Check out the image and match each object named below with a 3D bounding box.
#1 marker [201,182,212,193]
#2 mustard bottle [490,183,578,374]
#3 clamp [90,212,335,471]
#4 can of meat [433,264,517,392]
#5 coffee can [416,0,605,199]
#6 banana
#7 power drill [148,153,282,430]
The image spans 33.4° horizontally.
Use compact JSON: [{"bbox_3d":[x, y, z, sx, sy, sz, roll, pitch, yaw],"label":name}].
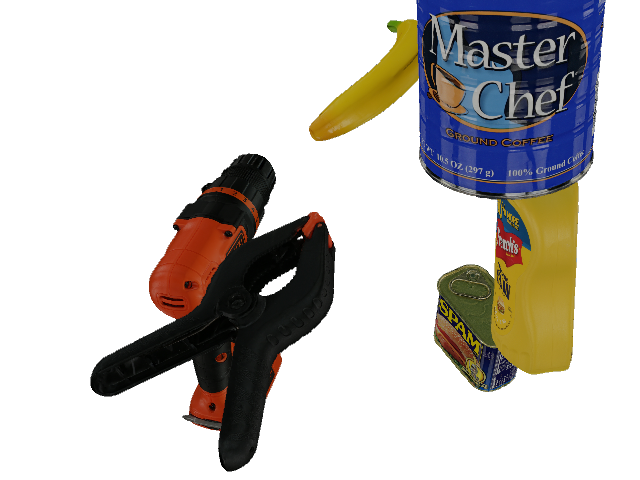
[{"bbox_3d":[-0.123,-0.015,1.198,0.020,0.121,0.020,2,42,-2],"label":"marker"},{"bbox_3d":[0.165,0.000,0.822,0.058,0.192,0.096,-5,26,-5],"label":"mustard bottle"},{"bbox_3d":[-0.041,0.055,0.628,0.120,0.171,0.039,34,-21,32],"label":"clamp"},{"bbox_3d":[0.157,0.089,1.063,0.057,0.084,0.102,-23,52,-20],"label":"can of meat"},{"bbox_3d":[0.104,-0.109,0.591,0.103,0.140,0.103,-4,35,2],"label":"coffee can"},{"bbox_3d":[0.059,-0.149,0.954,0.070,0.037,0.197,-16,27,40],"label":"banana"},{"bbox_3d":[-0.073,0.044,0.856,0.057,0.188,0.184,7,37,19],"label":"power drill"}]
